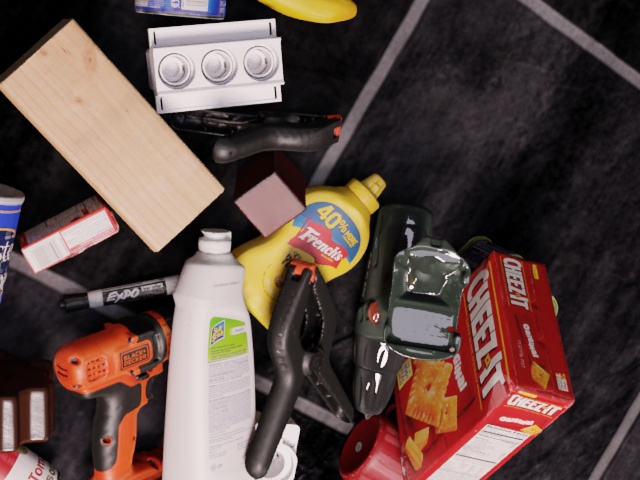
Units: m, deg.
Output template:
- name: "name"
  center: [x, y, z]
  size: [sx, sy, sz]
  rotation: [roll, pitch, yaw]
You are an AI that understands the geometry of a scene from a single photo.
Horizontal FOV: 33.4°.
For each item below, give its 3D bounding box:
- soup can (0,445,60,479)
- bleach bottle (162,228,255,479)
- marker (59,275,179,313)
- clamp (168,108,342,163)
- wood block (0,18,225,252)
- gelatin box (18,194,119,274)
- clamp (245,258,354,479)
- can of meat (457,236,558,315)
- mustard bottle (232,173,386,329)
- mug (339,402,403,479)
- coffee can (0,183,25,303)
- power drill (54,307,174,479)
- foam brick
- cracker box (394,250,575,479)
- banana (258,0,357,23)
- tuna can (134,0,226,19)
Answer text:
- name: "soup can"
  center: [-0.313, 0.224, 1.036]
  size: [0.102, 0.069, 0.068]
  rotation: [42, 87, -21]
- name: "bleach bottle"
  center: [-0.101, 0.114, 1.034]
  size: [0.102, 0.068, 0.251]
  rotation: [-9, 106, -55]
- name: "marker"
  center: [-0.199, 0.054, 1.063]
  size: [0.121, 0.020, 0.020]
  rotation: [-10, 104, -16]
- name: "clamp"
  center: [-0.051, -0.102, 1.030]
  size: [0.171, 0.120, 0.039]
  rotation: [-4, 120, -20]
- name: "wood block"
  center: [-0.196, -0.097, 0.995]
  size: [0.090, 0.091, 0.206]
  rotation: [-43, 111, -5]
- name: "gelatin box"
  center: [-0.238, -0.006, 1.010]
  size: [0.089, 0.073, 0.030]
  rotation: [-28, 108, -11]
- name: "clamp"
  center: [-0.012, 0.120, 1.072]
  size: [0.164, 0.036, 0.210]
  rotation: [-11, 110, -54]
- name: "can of meat"
  center: [0.201, 0.051, 1.156]
  size: [0.057, 0.084, 0.102]
  rotation: [-43, 111, -5]
- name: "mustard bottle"
  center: [-0.007, 0.001, 1.093]
  size: [0.191, 0.058, 0.096]
  rotation: [-43, 110, -6]
- name: "mug"
  center: [0.079, 0.229, 1.157]
  size: [0.081, 0.093, 0.117]
  rotation: [32, 68, -17]
- name: "coffee can"
  center: [-0.334, 0.016, 0.967]
  size: [0.102, 0.103, 0.140]
  rotation: [12, 98, -20]
- name: "power drill"
  center: [-0.173, 0.162, 1.056]
  size: [0.184, 0.057, 0.188]
  rotation: [-17, 114, -42]
- name: "foam brick"
  center: [-0.049, -0.050, 1.053]
  size: [0.051, 0.078, 0.053]
  rotation: [-35, 112, 15]
- name: "cracker box"
  center: [0.152, 0.139, 1.066]
  size: [0.072, 0.164, 0.214]
  rotation: [15, 137, -20]
- name: "banana"
  center: [-0.050, -0.266, 1.035]
  size: [0.197, 0.037, 0.069]
  rotation: [41, 88, -21]
- name: "tuna can"
  center: [-0.129, -0.225, 0.992]
  size: [0.086, 0.086, 0.034]
  rotation: [1, 102, -18]
